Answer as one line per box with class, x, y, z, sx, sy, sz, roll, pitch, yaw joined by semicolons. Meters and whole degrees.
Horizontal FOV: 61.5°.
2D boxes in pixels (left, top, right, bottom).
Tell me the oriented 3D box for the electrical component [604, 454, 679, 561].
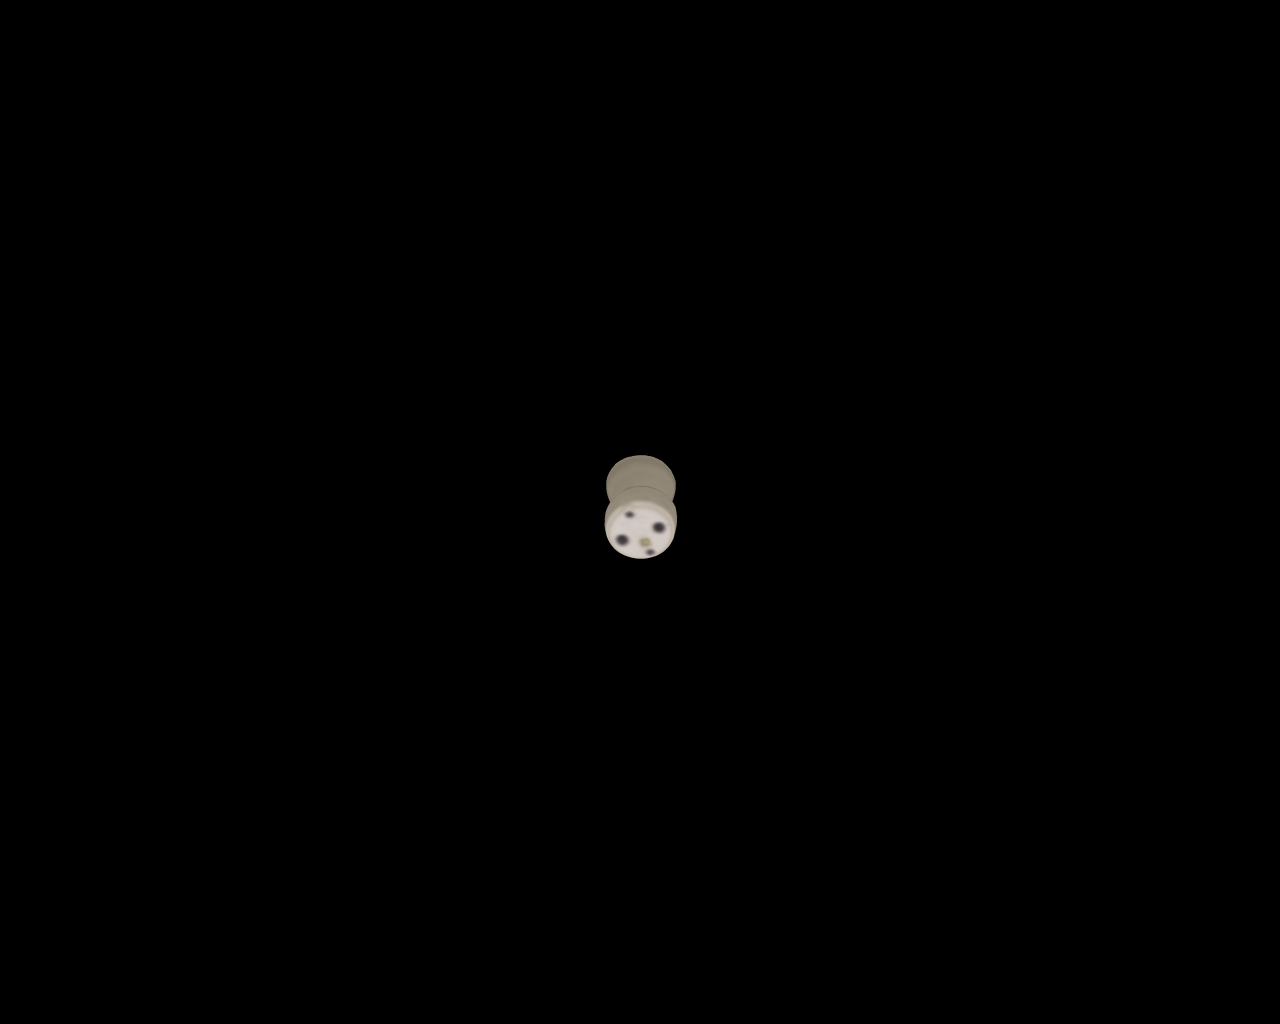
electrical component;0.001;-0.003;0.650;0.045;0.044;0.055;0;34;0
